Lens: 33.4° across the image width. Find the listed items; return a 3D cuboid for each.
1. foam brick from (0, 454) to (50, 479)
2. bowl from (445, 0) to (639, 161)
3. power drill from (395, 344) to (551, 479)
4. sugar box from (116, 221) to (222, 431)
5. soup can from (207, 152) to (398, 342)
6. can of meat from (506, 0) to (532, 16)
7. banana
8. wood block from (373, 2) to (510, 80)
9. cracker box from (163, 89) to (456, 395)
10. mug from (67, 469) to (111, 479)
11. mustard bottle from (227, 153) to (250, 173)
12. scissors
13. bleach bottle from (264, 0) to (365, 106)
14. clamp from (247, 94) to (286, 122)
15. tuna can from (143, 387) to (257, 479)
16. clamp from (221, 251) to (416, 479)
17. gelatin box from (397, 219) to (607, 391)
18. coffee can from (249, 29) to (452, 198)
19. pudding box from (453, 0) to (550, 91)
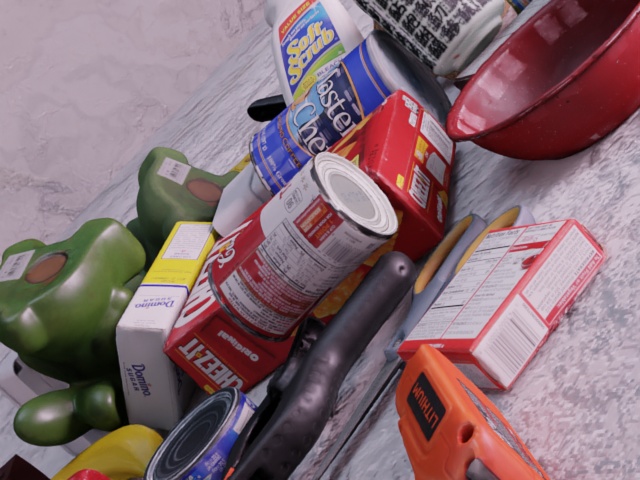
[{"bbox_3d":[-0.264,0.229,0.890,0.078,0.051,0.053,-43,14,8],"label":"foam brick"},{"bbox_3d":[0.154,-0.100,0.649,0.162,0.055,0.162,-41,15,13],"label":"bowl"},{"bbox_3d":[0.001,0.131,0.431,0.188,0.057,0.184,-46,18,4],"label":"power drill"},{"bbox_3d":[-0.115,0.064,0.858,0.048,0.093,0.176,2,27,10],"label":"sugar box"},{"bbox_3d":[-0.011,0.005,0.643,0.102,0.068,0.068,-45,13,25],"label":"soup can"},{"bbox_3d":[0.194,-0.223,0.882,0.084,0.057,0.102,-41,15,22],"label":"can of meat"},{"bbox_3d":[-0.168,0.179,0.794,0.198,0.037,0.069,-32,18,40],"label":"banana"},{"bbox_3d":[0.133,-0.251,0.994,0.205,0.091,0.090,-55,-24,-36],"label":"wood block"},{"bbox_3d":[-0.005,0.001,0.773,0.214,0.072,0.164,-38,16,26],"label":"cracker box"},{"bbox_3d":[-0.131,0.190,0.589,0.081,0.093,0.117,-40,45,-3],"label":"mug"},{"bbox_3d":[-0.020,-0.106,1.137,0.191,0.058,0.096,-46,22,-7],"label":"mustard bottle"},{"bbox_3d":[0.060,0.048,0.573,0.096,0.016,0.201,-34,17,47],"label":"scissors"},{"bbox_3d":[-0.006,-0.176,1.036,0.103,0.068,0.251,-36,48,14],"label":"bleach bottle"},{"bbox_3d":[0.024,-0.142,1.066,0.210,0.036,0.165,-39,46,4],"label":"clamp"},{"bbox_3d":[-0.070,0.132,0.661,0.086,0.033,0.086,-41,15,13],"label":"tuna can"},{"bbox_3d":[-0.012,0.087,0.623,0.171,0.039,0.120,-53,1,-29],"label":"clamp"},{"bbox_3d":[0.088,0.032,0.519,0.089,0.030,0.073,-49,14,-20],"label":"gelatin box"},{"bbox_3d":[0.026,-0.088,0.874,0.140,0.102,0.102,-38,16,25],"label":"coffee can"},{"bbox_3d":[0.162,-0.147,0.793,0.113,0.039,0.090,-44,11,-8],"label":"pudding box"}]
